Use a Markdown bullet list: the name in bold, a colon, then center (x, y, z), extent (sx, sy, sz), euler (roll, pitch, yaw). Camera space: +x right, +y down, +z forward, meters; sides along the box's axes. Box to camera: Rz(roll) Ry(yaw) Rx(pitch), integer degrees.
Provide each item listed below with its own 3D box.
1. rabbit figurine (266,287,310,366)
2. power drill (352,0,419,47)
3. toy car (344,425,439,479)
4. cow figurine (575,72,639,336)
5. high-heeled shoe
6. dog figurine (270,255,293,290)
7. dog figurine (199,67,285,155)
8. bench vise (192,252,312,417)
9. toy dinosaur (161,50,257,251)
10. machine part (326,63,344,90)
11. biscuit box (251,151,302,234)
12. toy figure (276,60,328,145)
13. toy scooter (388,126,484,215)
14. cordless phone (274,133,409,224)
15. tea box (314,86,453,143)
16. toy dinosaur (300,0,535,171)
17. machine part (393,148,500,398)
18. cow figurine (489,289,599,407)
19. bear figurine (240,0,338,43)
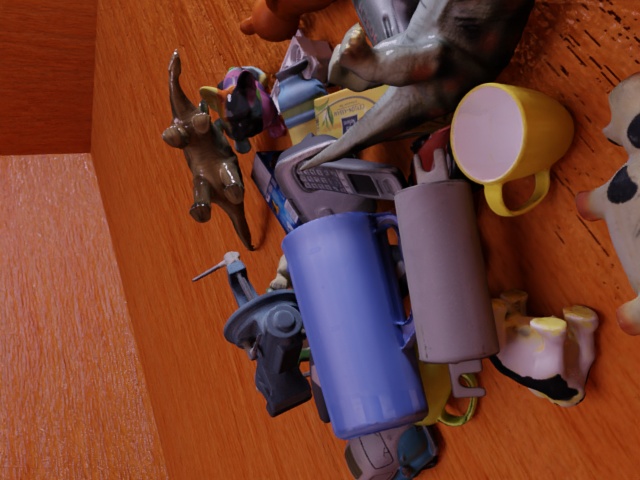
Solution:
- **rabbit figurine**: center (-0.049, 0.154, 0.954), extent (0.170, 0.121, 0.159), euler (162, 94, -75)
- **power drill**: center (0.102, -0.321, 0.617), extent (0.207, 0.086, 0.232), euler (-29, 73, 54)
- **toy car**: center (0.086, 0.295, 0.761), extent (0.109, 0.103, 0.161), euler (63, 143, 32)
- **cow figurine**: center (0.264, -0.036, 0.397), extent (0.127, 0.085, 0.195), euler (143, 118, -63)
- **high-heeled shoe**: center (0.070, 0.129, 0.724), extent (0.145, 0.086, 0.248), euler (2, 83, 32)
- **dog figurine**: center (0.002, -0.002, 0.858), extent (0.173, 0.121, 0.190), euler (21, 103, 47)
- **dog figurine**: center (-0.138, -0.246, 0.925), extent (0.219, 0.108, 0.191), euler (52, -160, -78)
- **bench vise**: center (-0.086, 0.125, 0.793), extent (0.241, 0.129, 0.223), euler (57, 163, 29)
- **toy dinosaur**: center (-0.195, -0.128, 1.018), extent (0.199, 0.105, 0.470), euler (-100, -2, -55)
- **machine part**: center (0.052, -0.229, 0.740), extent (0.139, 0.084, 0.039), euler (39, 153, 61)
- **biscuit box**: center (-0.057, -0.082, 0.961), extent (0.203, 0.063, 0.059), euler (55, 140, 38)
- **toy figure**: center (-0.014, -0.174, 0.808), extent (0.089, 0.082, 0.180), euler (-22, 106, 18)
- **toy scooter**: center (0.133, -0.049, 0.633), extent (0.135, 0.075, 0.183), euler (32, 128, 56)
- **cordless phone**: center (0.045, -0.059, 0.667), extent (0.184, 0.089, 0.146), euler (17, 150, 42)
- **tea box**: center (0.076, -0.160, 0.681), extent (0.170, 0.098, 0.068), euler (7, 103, 58)
- **toy dinosaur**: center (0.124, -0.197, 0.496), extent (0.404, 0.192, 0.131), euler (116, 172, -46)
- **machine part**: center (0.122, 0.031, 0.526), extent (0.079, 0.079, 0.243), euler (-17, 80, 60)
- **cow figurine**: center (0.199, 0.104, 0.561), extent (0.167, 0.068, 0.098), euler (14, 114, 59)
- **bear figurine**: center (-0.047, -0.386, 0.828), extent (0.196, 0.120, 0.131), euler (-169, 78, -64)
